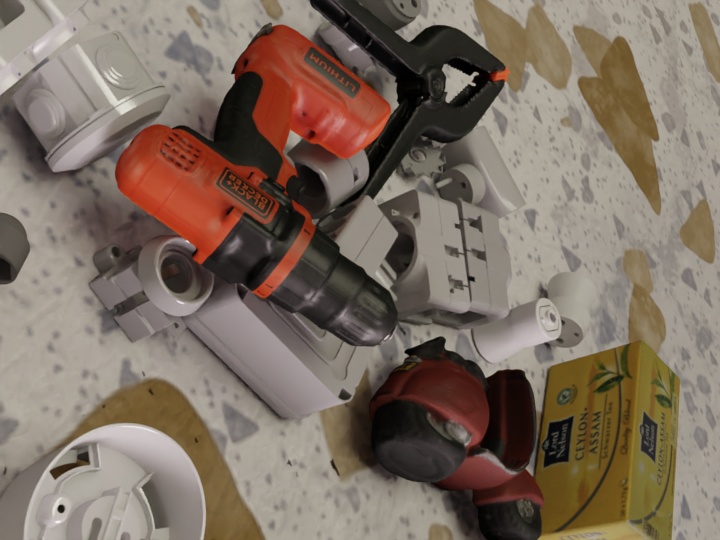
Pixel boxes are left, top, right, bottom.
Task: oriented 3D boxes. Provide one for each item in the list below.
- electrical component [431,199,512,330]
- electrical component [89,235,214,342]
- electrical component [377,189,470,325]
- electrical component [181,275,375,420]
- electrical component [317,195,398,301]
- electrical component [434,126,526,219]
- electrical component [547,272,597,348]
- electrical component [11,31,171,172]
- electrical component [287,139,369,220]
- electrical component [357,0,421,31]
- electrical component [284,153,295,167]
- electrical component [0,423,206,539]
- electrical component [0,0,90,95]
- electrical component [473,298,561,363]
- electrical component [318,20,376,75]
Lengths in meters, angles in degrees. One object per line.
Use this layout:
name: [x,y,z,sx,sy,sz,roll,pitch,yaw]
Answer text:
electrical component: [0.084,-0.003,0.860,0.056,0.050,0.089,16,62,-43]
electrical component: [-0.118,0.008,0.626,0.066,0.055,0.048,56,41,-14]
electrical component: [0.043,-0.009,0.817,0.056,0.050,0.089,14,63,-45]
electrical component: [-0.050,0.033,0.689,0.113,0.057,0.078,48,44,-22]
electrical component: [0.000,0.000,0.768,0.076,0.047,0.065,51,42,-19]
electrical component: [0.093,-0.074,0.909,0.079,0.043,0.077,-27,88,-40]
electrical component: [0.184,0.036,0.959,0.045,0.045,0.055,47,44,-22]
electrical component: [-0.154,-0.095,0.617,0.051,0.080,0.080,56,41,-5]
electrical component: [-0.029,-0.068,0.763,0.055,0.055,0.047,57,44,-12]
electrical component: [0.016,-0.213,0.878,0.045,0.055,0.045,23,57,-40]
electrical component: [-0.068,-0.049,0.717,0.045,0.045,0.055,35,49,-33]
electrical component: [-0.133,0.132,0.545,0.099,0.064,0.099,23,57,-40]
electrical component: [-0.208,-0.114,0.555,0.061,0.089,0.150,51,42,-19]
electrical component: [0.130,0.047,0.877,0.044,0.065,0.044,23,57,-40]
electrical component: [-0.005,-0.182,0.854,0.046,0.040,0.040,55,41,-22]
